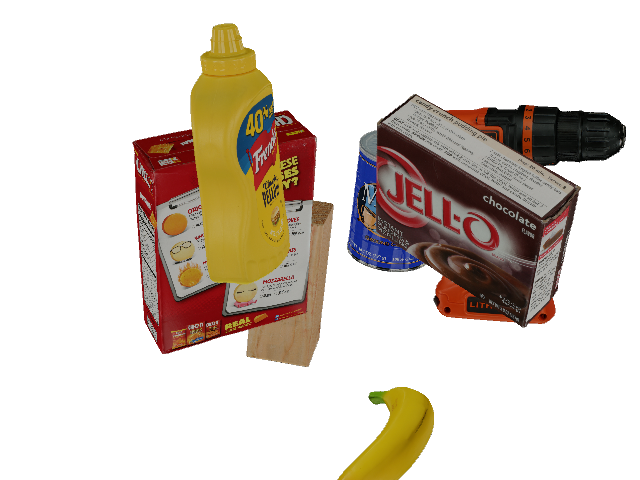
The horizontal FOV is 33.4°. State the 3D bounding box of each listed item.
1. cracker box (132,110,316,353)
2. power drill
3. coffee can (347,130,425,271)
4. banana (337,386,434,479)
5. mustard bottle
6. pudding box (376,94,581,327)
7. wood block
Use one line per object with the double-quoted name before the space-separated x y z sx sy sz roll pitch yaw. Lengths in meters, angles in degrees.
"cracker box" -0.094 -0.008 1.046 0.164 0.214 0.072 -14 38 -24
"power drill" 0.168 -0.024 0.931 0.185 0.188 0.057 3 13 19
"coffee can" 0.089 -0.048 1.264 0.103 0.140 0.103 5 28 -3
"banana" 0.057 0.166 0.881 0.070 0.037 0.197 -29 7 20
"mustard bottle" -0.063 -0.070 0.820 0.058 0.192 0.096 4 24 21
"pudding box" 0.082 -0.017 0.589 0.114 0.090 0.039 32 59 26
"wood block" -0.042 0.053 1.443 0.090 0.206 0.090 9 22 6
